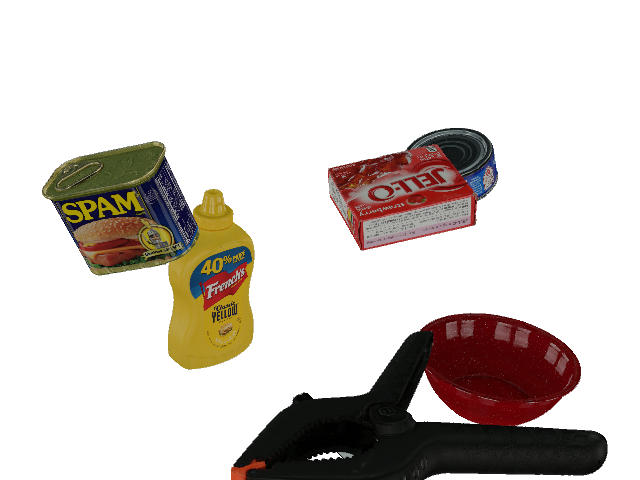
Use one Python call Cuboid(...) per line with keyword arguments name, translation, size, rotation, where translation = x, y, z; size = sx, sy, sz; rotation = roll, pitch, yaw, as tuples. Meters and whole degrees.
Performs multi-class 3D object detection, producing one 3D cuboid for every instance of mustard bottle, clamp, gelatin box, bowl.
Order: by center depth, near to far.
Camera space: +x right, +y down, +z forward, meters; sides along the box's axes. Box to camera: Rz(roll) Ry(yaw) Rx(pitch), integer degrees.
Cuboid(name="clamp", translation=(0.036, 0.109, 0.622), size=(0.209, 0.036, 0.165), rotation=(-10, 24, -27))
Cuboid(name="gelatin box", translation=(0.058, -0.033, 0.764), size=(0.089, 0.030, 0.073), rotation=(-13, 37, -11))
Cuboid(name="bowl", translation=(0.169, 0.133, 1.042), size=(0.162, 0.055, 0.162), rotation=(5, 26, -2))
Cuboid(name="mustard bottle", translation=(-0.113, 0.036, 1.115), size=(0.096, 0.192, 0.058), rotation=(-18, 34, -35))

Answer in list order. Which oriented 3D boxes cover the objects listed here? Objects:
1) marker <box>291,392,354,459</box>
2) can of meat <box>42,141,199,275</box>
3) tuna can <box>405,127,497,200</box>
Cuboid(name="marker", translation=(0.016, 0.153, 0.817), size=(0.020, 0.020, 0.121), rotation=(0, 25, -40))
Cuboid(name="can of meat", translation=(-0.157, -0.024, 0.856), size=(0.102, 0.084, 0.057), rotation=(-9, 35, 20))
Cuboid(name="tuna can", translation=(0.119, -0.068, 0.987), size=(0.086, 0.034, 0.086), rotation=(-10, 37, 8))
